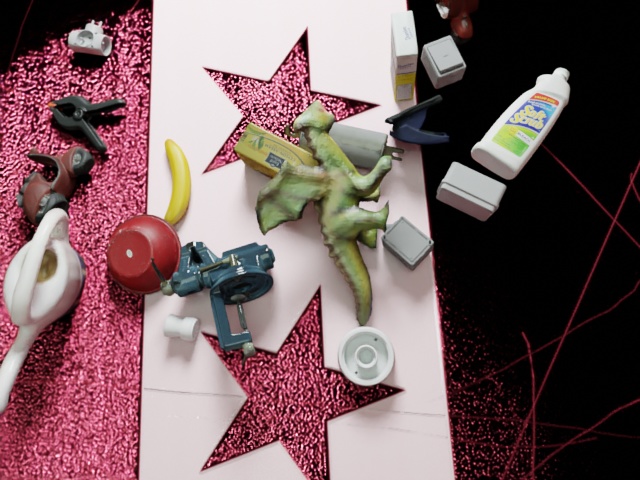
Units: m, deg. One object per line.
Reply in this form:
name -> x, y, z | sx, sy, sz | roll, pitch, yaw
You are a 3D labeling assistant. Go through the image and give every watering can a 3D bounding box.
watering can -> -0.510, 0.117, 0.928 | 0.104, 0.222, 0.351 | 13, 78, -12

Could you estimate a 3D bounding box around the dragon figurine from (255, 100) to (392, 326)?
dragon figurine -> 0.003, -0.047, 0.937 | 0.243, 0.122, 0.410 | 5, 92, -11
